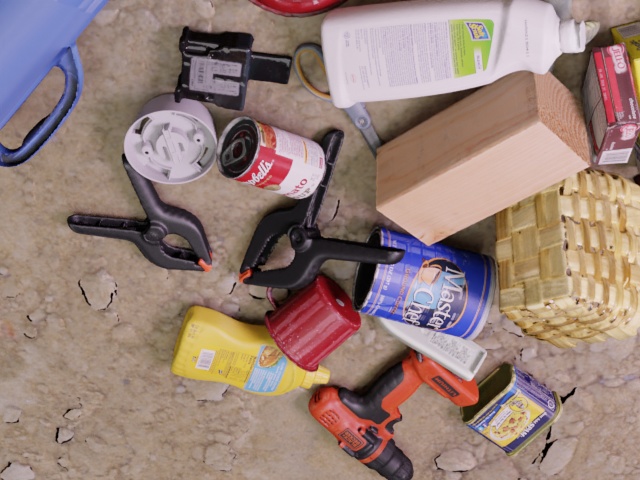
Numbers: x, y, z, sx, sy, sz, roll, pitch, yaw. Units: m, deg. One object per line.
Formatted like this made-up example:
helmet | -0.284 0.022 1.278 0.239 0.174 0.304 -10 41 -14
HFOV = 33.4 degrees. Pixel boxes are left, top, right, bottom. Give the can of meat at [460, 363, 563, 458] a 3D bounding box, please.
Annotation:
can of meat | 0.241 0.215 1.359 0.084 0.057 0.102 35 114 -18

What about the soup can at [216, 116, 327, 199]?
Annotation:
soup can | -0.051 -0.087 1.142 0.102 0.068 0.069 16 124 -43

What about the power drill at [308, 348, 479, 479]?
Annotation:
power drill | 0.107 0.220 1.359 0.188 0.057 0.184 -38 115 20

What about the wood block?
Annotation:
wood block | 0.165 -0.087 1.111 0.206 0.090 0.090 -28 134 36

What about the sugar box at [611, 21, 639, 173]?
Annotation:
sugar box | 0.351 -0.134 1.126 0.048 0.093 0.176 -13 120 7

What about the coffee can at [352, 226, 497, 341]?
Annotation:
coffee can | 0.118 0.050 1.229 0.140 0.103 0.103 15 120 -9

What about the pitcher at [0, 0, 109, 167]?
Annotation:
pitcher | -0.310 -0.197 1.060 0.243 0.145 0.149 -41 148 18

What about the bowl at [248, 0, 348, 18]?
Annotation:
bowl | -0.021 -0.287 1.048 0.162 0.055 0.162 0 122 -1

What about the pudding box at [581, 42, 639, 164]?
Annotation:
pudding box | 0.298 -0.137 1.096 0.039 0.090 0.113 -7 163 4

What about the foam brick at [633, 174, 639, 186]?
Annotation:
foam brick | 0.399 -0.042 1.207 0.053 0.051 0.078 -28 118 15

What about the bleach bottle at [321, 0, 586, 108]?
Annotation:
bleach bottle | 0.130 -0.184 1.038 0.251 0.068 0.102 2 118 24

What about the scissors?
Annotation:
scissors | 0.055 -0.148 1.158 0.096 0.016 0.201 -38 115 20

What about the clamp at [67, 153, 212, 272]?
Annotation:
clamp | -0.188 -0.024 1.216 0.171 0.039 0.120 25 125 -21

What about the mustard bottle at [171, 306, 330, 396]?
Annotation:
mustard bottle | -0.080 0.145 1.309 0.191 0.058 0.096 16 124 -10

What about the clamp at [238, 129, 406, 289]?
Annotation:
clamp | -0.008 0.001 1.197 0.210 0.036 0.164 -42 70 28

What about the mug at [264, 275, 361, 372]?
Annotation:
mug | -0.013 0.087 1.265 0.082 0.093 0.117 -41 86 16
